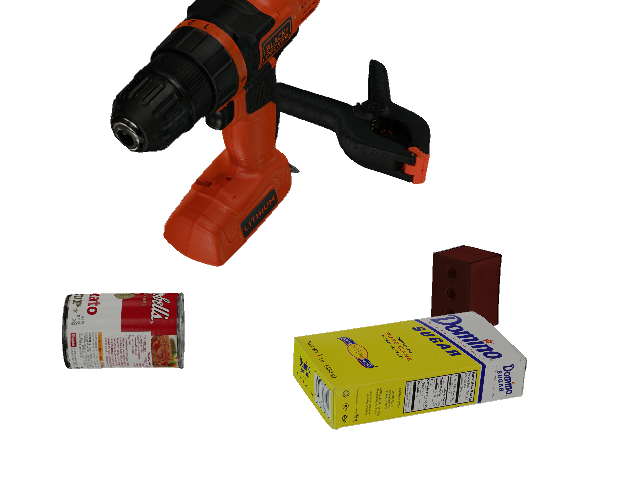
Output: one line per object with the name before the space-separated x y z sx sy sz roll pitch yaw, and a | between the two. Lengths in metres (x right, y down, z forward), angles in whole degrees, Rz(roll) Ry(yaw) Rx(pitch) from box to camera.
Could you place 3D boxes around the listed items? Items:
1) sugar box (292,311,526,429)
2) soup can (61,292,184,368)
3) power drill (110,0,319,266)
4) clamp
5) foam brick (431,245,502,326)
sugar box | 0.074 0.106 0.902 0.176 0.048 0.093 -9 27 -20
soup can | -0.173 0.080 0.947 0.102 0.068 0.068 0 0 -4
power drill | -0.064 -0.070 0.681 0.057 0.188 0.184 29 53 16
clamp | 0.031 -0.103 0.925 0.120 0.039 0.172 -16 40 -15
foam brick | 0.150 0.050 1.103 0.051 0.078 0.053 -14 20 -41
